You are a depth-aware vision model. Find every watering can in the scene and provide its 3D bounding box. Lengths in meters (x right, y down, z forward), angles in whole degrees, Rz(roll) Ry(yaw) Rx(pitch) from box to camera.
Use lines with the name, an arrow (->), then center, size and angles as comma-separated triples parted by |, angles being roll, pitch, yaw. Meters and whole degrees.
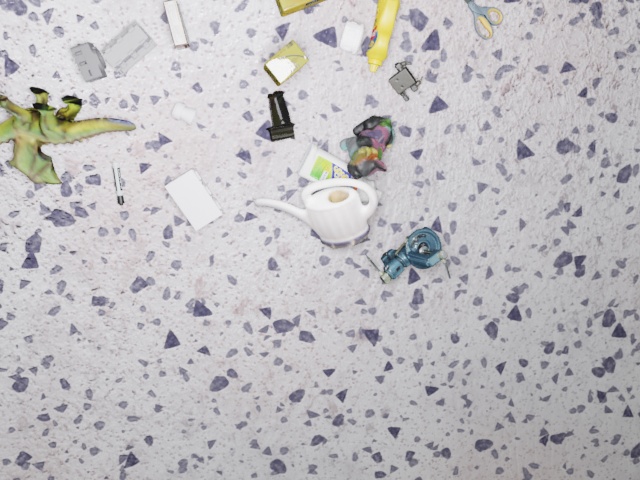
watering can -> 0.004, -0.074, 1.471 | 0.346, 0.106, 0.219 | -9, 129, 18

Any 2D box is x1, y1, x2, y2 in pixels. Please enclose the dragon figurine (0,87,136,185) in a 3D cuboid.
dragon figurine -> -0.713, -0.258, 1.362 | 0.409, 0.125, 0.238 | 16, 118, -9
